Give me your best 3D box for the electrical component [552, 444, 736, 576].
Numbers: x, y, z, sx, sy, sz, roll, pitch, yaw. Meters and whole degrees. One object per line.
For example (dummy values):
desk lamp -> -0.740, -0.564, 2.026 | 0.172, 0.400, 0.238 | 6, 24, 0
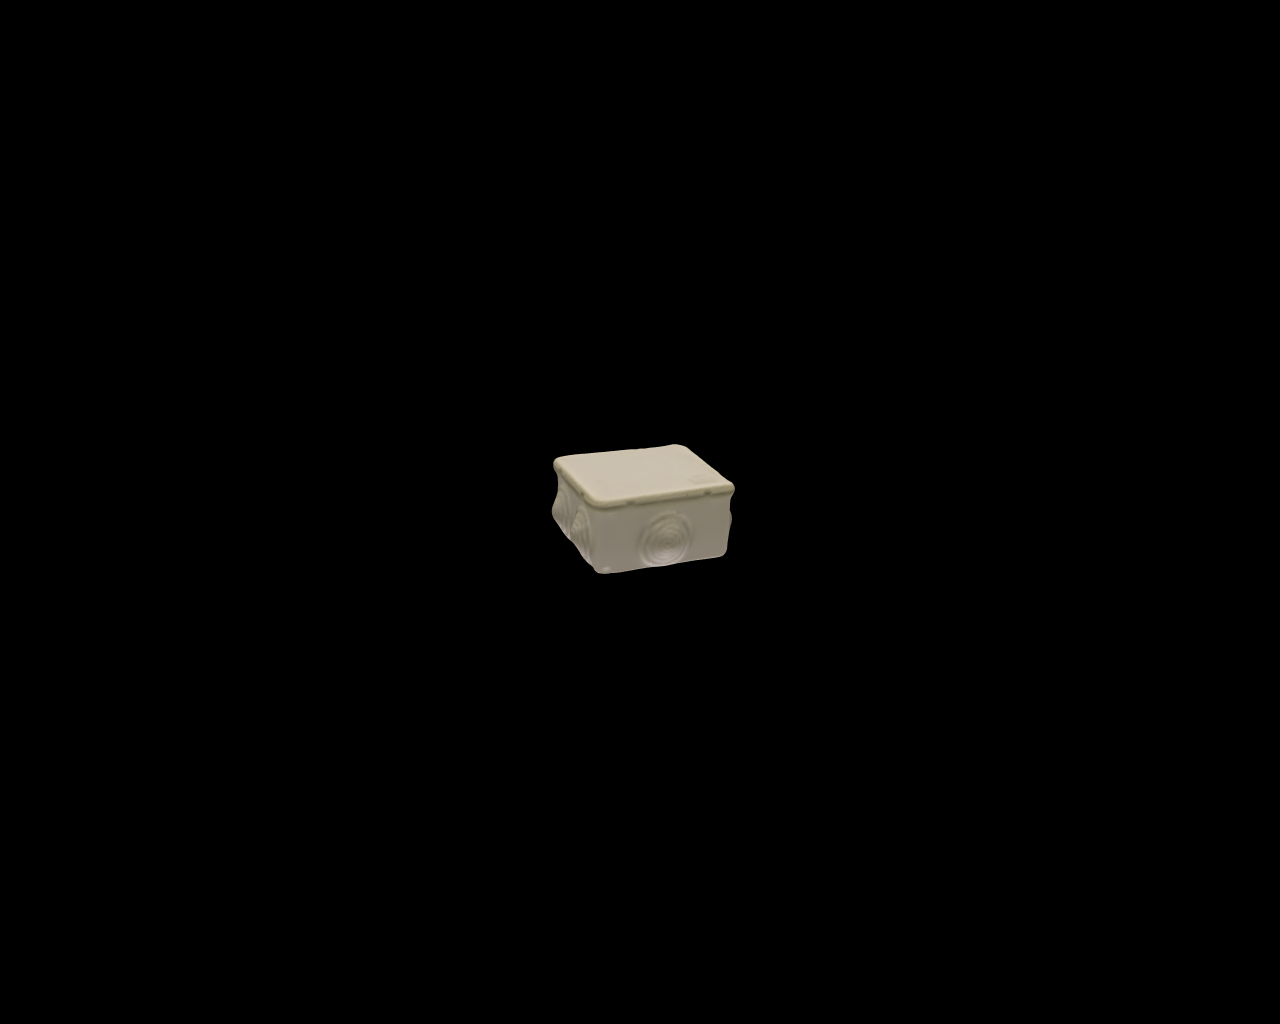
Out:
electrical component -> 0.001, -0.003, 0.650 | 0.100, 0.048, 0.100 | -7, 22, -18
